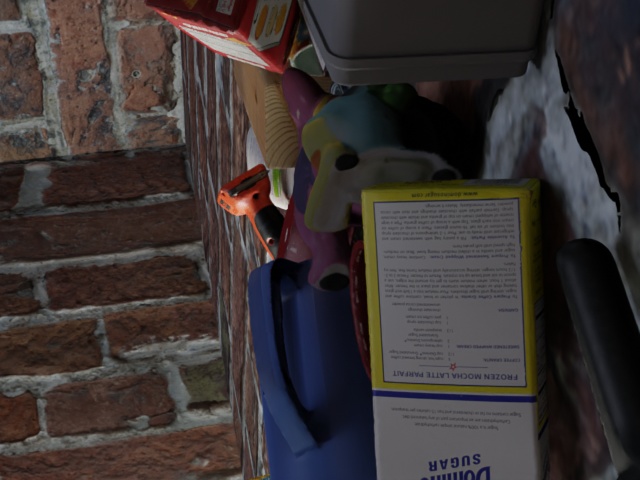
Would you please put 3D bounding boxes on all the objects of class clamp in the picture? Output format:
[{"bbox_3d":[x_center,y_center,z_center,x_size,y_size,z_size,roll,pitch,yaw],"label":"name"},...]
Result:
[{"bbox_3d":[0.140,0.120,0.453,0.210,0.036,0.164,-107,11,-55],"label":"clamp"}]

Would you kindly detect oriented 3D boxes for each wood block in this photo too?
[{"bbox_3d":[-0.029,-0.161,1.060,0.206,0.090,0.091,-111,18,-54],"label":"wood block"}]

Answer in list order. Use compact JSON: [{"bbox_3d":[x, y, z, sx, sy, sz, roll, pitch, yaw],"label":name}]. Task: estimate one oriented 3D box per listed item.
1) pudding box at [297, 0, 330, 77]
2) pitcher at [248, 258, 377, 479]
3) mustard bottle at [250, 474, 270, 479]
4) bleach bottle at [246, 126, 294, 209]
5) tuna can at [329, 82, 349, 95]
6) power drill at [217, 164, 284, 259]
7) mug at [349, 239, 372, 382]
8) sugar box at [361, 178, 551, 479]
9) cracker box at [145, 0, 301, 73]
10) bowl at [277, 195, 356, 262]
[{"bbox_3d":[0.034,-0.158,0.703,0.039,0.090,0.113,94,165,-46],"label":"pudding box"},{"bbox_3d":[0.013,0.133,0.778,0.145,0.149,0.243,107,163,-44],"label":"pitcher"},{"bbox_3d":[-0.031,0.275,1.071,0.096,0.191,0.058,-110,16,-53],"label":"mustard bottle"},{"bbox_3d":[-0.029,-0.072,1.206,0.251,0.068,0.102,-135,38,-70],"label":"bleach bottle"},{"bbox_3d":[0.032,-0.099,0.916,0.086,0.033,0.086,173,90,-80],"label":"tuna can"},{"bbox_3d":[-0.041,0.015,1.171,0.187,0.057,0.184,56,168,1],"label":"power drill"},{"bbox_3d":[0.068,0.050,0.677,0.093,0.081,0.117,-108,15,-47],"label":"mug"},{"bbox_3d":[0.076,0.056,0.583,0.048,0.093,0.176,-27,-65,-67],"label":"sugar box"},{"bbox_3d":[-0.049,-0.217,0.756,0.213,0.072,0.164,-18,-56,-83],"label":"cracker box"},{"bbox_3d":[-0.007,0.001,1.005,0.162,0.055,0.162,-168,91,-83],"label":"bowl"}]
